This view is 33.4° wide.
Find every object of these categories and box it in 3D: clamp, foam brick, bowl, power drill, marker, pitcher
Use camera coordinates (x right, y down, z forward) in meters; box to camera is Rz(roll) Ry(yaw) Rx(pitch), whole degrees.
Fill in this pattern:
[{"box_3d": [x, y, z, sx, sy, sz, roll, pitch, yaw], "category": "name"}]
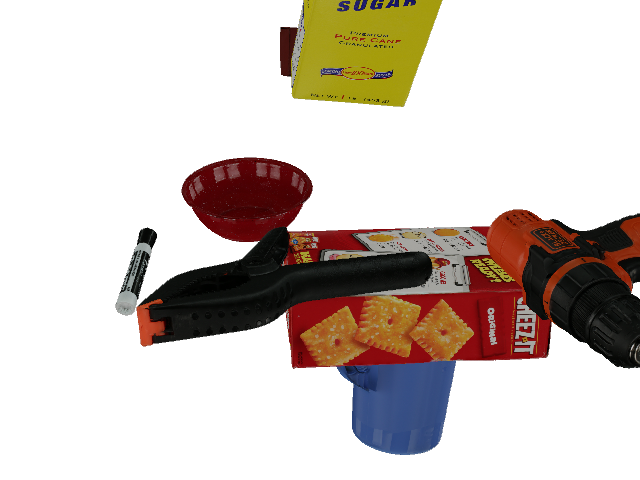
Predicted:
[{"box_3d": [-0.034, 0.032, 0.752, 0.165, 0.036, 0.209, 6, 18, 38], "category": "clamp"}, {"box_3d": [-0.001, -0.198, 1.127, 0.078, 0.051, 0.053, 0, 12, -11], "category": "foam brick"}, {"box_3d": [-0.091, -0.044, 1.326, 0.162, 0.055, 0.162, 0, 31, 0], "category": "bowl"}, {"box_3d": [0.231, 0.017, 0.735, 0.187, 0.057, 0.184, -9, 28, -16], "category": "power drill"}, {"box_3d": [-0.184, 0.028, 1.073, 0.020, 0.020, 0.121, 0, 39, 5], "category": "marker"}, {"box_3d": [0.091, 0.120, 1.230, 0.149, 0.243, 0.145, 7, 17, 6], "category": "pitcher"}]

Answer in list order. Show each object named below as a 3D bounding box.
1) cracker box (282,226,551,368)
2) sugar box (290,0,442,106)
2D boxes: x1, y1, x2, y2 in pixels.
[{"box_3d": [0.075, 0.046, 0.931, 0.213, 0.072, 0.164, -1, 20, -4], "category": "cracker box"}, {"box_3d": [0.035, -0.168, 0.769, 0.093, 0.048, 0.176, 3, -29, -8], "category": "sugar box"}]
